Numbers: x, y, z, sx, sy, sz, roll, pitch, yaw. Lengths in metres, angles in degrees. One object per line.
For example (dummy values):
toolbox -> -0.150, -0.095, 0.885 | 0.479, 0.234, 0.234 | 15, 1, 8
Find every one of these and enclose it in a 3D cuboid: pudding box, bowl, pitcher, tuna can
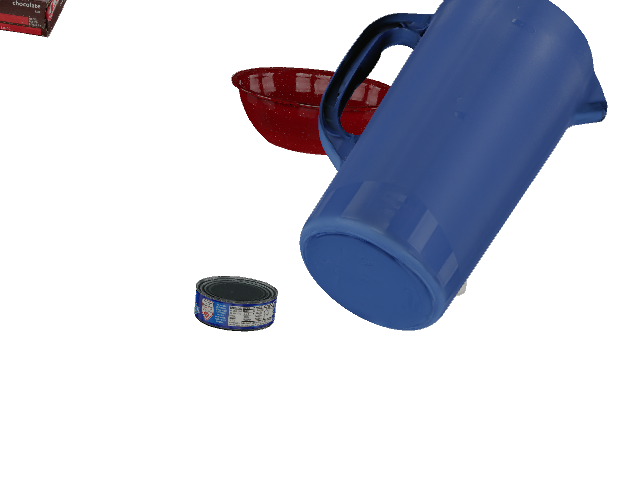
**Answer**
pudding box -> -0.254, -0.212, 0.873 | 0.090, 0.039, 0.113 | 8, 36, -4
bowl -> -0.006, -0.119, 1.002 | 0.162, 0.055, 0.162 | 6, 20, -2
pitcher -> 0.078, -0.063, 0.752 | 0.149, 0.242, 0.145 | -8, -51, 50
tuna can -> -0.088, 0.065, 1.112 | 0.086, 0.034, 0.086 | 6, 14, -2

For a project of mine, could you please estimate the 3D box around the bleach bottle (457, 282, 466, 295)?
bleach bottle -> 0.136, -0.070, 1.186 | 0.068, 0.251, 0.102 | 0, 25, -11
